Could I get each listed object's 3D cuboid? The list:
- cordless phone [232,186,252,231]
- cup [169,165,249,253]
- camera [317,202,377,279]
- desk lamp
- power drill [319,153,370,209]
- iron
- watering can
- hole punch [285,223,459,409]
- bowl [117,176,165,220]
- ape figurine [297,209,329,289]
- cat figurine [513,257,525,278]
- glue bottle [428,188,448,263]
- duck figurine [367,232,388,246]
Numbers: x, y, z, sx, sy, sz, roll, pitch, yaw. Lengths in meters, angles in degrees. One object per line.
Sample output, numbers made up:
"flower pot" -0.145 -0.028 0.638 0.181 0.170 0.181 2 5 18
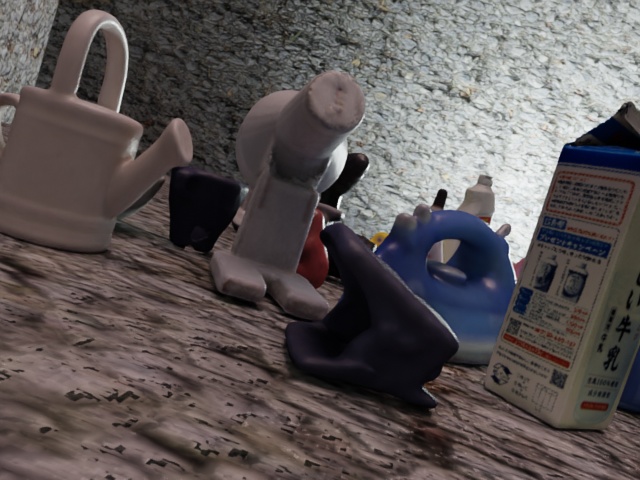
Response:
"cordless phone" -0.073 -0.085 1.073 0.147 0.185 0.094 19 3 8
"cup" -0.143 -0.035 0.662 0.091 0.095 0.118 19 3 13
"camera" 0.007 0.003 0.799 0.136 0.101 0.143 19 3 11
"desk lamp" -0.026 -0.052 0.560 0.118 0.213 0.203 17 4 -17
"power drill" 0.024 -0.068 1.120 0.076 0.208 0.229 17 4 -16
"iron" 0.110 0.031 0.539 0.118 0.141 0.259 21 5 41
"watering can" -0.195 -0.093 0.486 0.173 0.194 0.100 17 4 -18
"hole punch" 0.036 0.044 0.372 0.101 0.091 0.108 17 3 -9
"bowl" -0.266 -0.063 0.646 0.167 0.075 0.167 18 3 -1
"ape figurine" -0.020 0.007 0.666 0.076 0.092 0.078 20 4 27
"cat figurine" 0.241 0.072 0.759 0.128 0.118 0.067 15 5 -42
"glue bottle" 0.147 0.009 0.817 0.078 0.173 0.037 19 4 15
"duck figurine" 0.117 0.029 1.071 0.105 0.086 0.077 17 4 -16
